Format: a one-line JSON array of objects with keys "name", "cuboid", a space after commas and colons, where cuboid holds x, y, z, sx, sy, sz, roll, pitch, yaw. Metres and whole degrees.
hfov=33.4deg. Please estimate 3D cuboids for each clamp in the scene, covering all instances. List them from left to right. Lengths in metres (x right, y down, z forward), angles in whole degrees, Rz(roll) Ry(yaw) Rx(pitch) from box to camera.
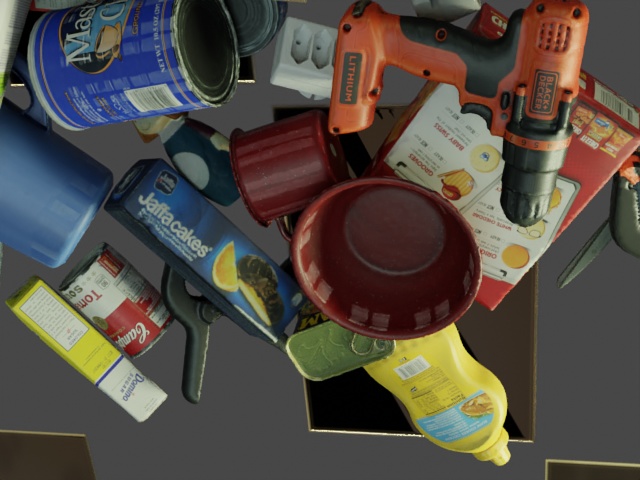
[{"name": "clamp", "cuboid": [-0.114, 0.076, 1.049, 0.120, 0.039, 0.171, -37, 109, -18]}, {"name": "clamp", "cuboid": [0.309, 0.006, 0.931, 0.209, 0.036, 0.165, 39, 121, -24]}]

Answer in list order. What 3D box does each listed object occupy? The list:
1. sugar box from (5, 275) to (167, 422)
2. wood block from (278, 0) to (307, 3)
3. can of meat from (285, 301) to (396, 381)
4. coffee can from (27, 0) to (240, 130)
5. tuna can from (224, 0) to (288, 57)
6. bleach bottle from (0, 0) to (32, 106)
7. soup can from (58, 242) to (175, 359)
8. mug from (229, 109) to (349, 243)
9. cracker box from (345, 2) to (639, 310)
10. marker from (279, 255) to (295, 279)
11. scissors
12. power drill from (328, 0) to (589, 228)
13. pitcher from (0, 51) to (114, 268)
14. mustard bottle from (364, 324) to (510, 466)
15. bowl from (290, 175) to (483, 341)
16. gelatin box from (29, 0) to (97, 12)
[{"name": "sugar box", "cuboid": [-0.239, 0.110, 1.088, 0.048, 0.093, 0.176, -46, 104, -12]}, {"name": "wood block", "cuboid": [-0.023, -0.290, 0.790, 0.090, 0.090, 0.206, 50, 127, 29]}, {"name": "can of meat", "cuboid": [0.026, 0.078, 1.017, 0.102, 0.084, 0.057, -23, 113, 23]}, {"name": "coffee can", "cuboid": [-0.151, -0.150, 0.874, 0.140, 0.102, 0.103, -6, 119, 24]}, {"name": "tuna can", "cuboid": [-0.072, -0.199, 0.905, 0.086, 0.033, 0.086, 5, 121, 9]}, {"name": "bleach bottle", "cuboid": [-0.278, -0.148, 0.858, 0.068, 0.102, 0.251, 15, 98, -3]}, {"name": "soup can", "cuboid": [-0.201, 0.060, 1.065, 0.069, 0.068, 0.102, -37, 107, 27]}, {"name": "mug", "cuboid": [-0.021, -0.055, 0.941, 0.081, 0.093, 0.117, -16, 87, 15]}, {"name": "cracker box", "cuboid": [0.145, -0.067, 0.915, 0.164, 0.072, 0.214, 32, 122, -6]}, {"name": "marker", "cuboid": [-0.007, 0.001, 1.004, 0.020, 0.020, 0.121, 33, 133, -8]}, {"name": "scissors", "cuboid": [0.261, -0.042, 0.937, 0.202, 0.016, 0.096, -38, 105, 27]}, {"name": "power drill", "cuboid": [0.104, -0.107, 0.828, 0.188, 0.057, 0.184, 10, 115, 9]}, {"name": "pitcher", "cuboid": [-0.310, -0.087, 0.974, 0.242, 0.145, 0.149, 32, 144, -12]}, {"name": "mustard bottle", "cuboid": [0.128, 0.153, 1.055, 0.096, 0.058, 0.191, -31, 109, 25]}, {"name": "bowl", "cuboid": [0.059, 0.006, 0.904, 0.162, 0.055, 0.162, 7, 122, 11]}, {"name": "gelatin box", "cuboid": [-0.208, -0.233, 0.916, 0.089, 0.030, 0.073, 6, 119, 9]}]
